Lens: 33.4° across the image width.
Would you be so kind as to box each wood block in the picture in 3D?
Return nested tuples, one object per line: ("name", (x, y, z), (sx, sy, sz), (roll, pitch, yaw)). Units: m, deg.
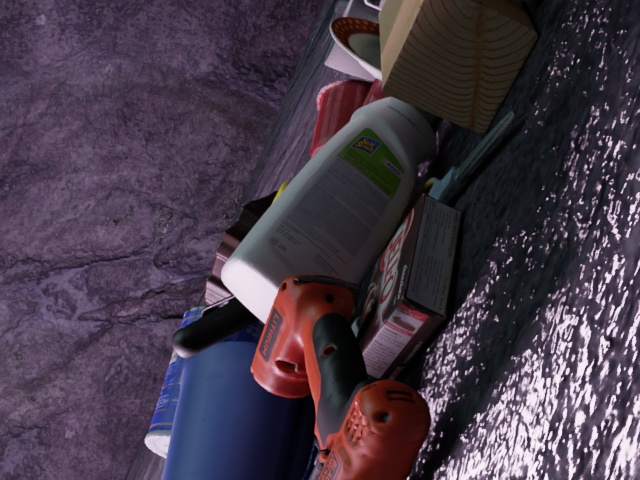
("wood block", (0.107, -0.178, 0.877), (0.206, 0.090, 0.091), (-86, 20, -63))

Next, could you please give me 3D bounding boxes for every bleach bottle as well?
("bleach bottle", (0.030, -0.032, 0.878), (0.250, 0.102, 0.068), (-50, 4, -30))

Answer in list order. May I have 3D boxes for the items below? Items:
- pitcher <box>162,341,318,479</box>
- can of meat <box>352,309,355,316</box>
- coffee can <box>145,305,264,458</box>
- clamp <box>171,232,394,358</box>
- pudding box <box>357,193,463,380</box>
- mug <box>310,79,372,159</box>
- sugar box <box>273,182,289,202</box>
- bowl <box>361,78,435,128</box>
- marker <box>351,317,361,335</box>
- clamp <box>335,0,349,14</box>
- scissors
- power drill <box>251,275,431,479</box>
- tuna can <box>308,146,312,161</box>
("pitcher", (-0.065, 0.210, 0.878), (0.149, 0.145, 0.242), (104, 177, -48))
("can of meat", (-0.019, 0.099, 1.007), (0.102, 0.057, 0.084), (-54, -7, -48))
("coffee can", (-0.107, 0.151, 1.076), (0.103, 0.102, 0.140), (128, 159, -61))
("clamp", (-0.030, 0.042, 0.925), (0.210, 0.036, 0.164), (-26, 3, 11))
("pudding box", (0.063, 0.035, 0.772), (0.113, 0.039, 0.090), (-77, 12, -45))
("mug", (0.037, -0.107, 1.168), (0.117, 0.093, 0.081), (70, -153, -54))
("sugar box", (-0.007, 0.001, 1.108), (0.176, 0.093, 0.048), (-93, 26, -69))
("bowl", (0.068, -0.101, 1.028), (0.162, 0.055, 0.162), (-158, 91, -81))
("marker", (0.016, 0.109, 0.941), (0.121, 0.020, 0.020), (121, 168, -45))
("clamp", (0.079, -0.245, 1.163), (0.039, 0.120, 0.172), (-47, 3, -25))
("scissors", (0.093, -0.026, 0.810), (0.202, 0.016, 0.096), (137, 156, -73))
("power drill", (0.003, 0.128, 0.715), (0.188, 0.057, 0.185), (-115, 41, -51))
("tuna can", (0.016, -0.123, 1.263), (0.086, 0.033, 0.086), (-160, 91, -81))
